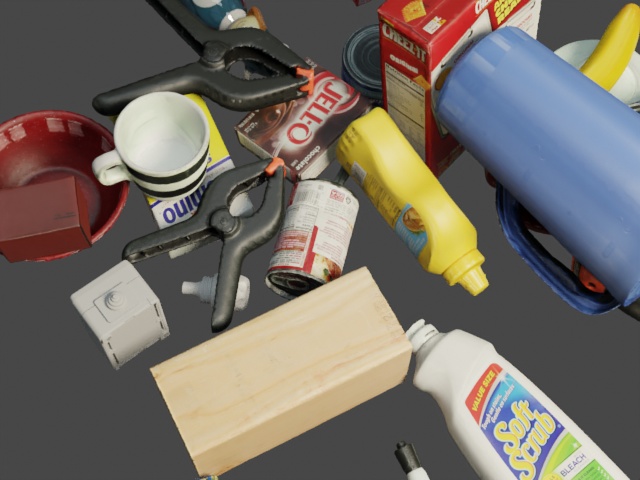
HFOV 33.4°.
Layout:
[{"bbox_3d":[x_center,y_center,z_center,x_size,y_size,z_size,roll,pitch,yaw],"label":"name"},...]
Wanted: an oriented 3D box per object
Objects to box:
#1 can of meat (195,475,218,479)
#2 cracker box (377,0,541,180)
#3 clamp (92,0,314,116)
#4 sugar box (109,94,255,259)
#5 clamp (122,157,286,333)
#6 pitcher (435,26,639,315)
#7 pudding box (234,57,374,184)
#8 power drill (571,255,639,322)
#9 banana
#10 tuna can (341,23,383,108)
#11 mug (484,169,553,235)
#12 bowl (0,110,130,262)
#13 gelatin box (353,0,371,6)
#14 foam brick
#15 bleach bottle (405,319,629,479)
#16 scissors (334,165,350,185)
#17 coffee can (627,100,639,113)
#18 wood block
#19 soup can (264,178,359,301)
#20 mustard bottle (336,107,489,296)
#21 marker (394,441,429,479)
[{"bbox_3d":[-0.114,0.254,0.888,0.084,0.057,0.102,-13,66,-10],"label":"can of meat"},{"bbox_3d":[0.132,-0.178,1.006,0.072,0.214,0.164,37,70,24],"label":"cracker box"},{"bbox_3d":[-0.112,-0.167,1.050,0.210,0.036,0.164,18,64,8],"label":"clamp"},{"bbox_3d":[-0.138,-0.078,1.051,0.093,0.048,0.176,-22,66,-11],"label":"sugar box"},{"bbox_3d":[-0.098,-0.012,0.981,0.120,0.039,0.171,30,72,4],"label":"clamp"},{"bbox_3d":[0.211,-0.062,0.908,0.149,0.145,0.243,-43,70,-6],"label":"pitcher"},{"bbox_3d":[-0.014,-0.117,1.065,0.090,0.039,0.113,37,75,23],"label":"pudding box"},{"bbox_3d":[0.335,0.041,0.957,0.184,0.057,0.188,-31,45,-17],"label":"power drill"},{"bbox_3d":[0.261,-0.164,1.063,0.197,0.069,0.037,-35,30,-23],"label":"banana"},{"bbox_3d":[0.064,-0.179,1.088,0.086,0.034,0.086,0,64,1],"label":"tuna can"},{"bbox_3d":[0.217,-0.065,1.025,0.117,0.093,0.081,10,60,8],"label":"mug"},{"bbox_3d":[-0.260,-0.043,1.027,0.162,0.055,0.162,0,66,0],"label":"bowl"},{"bbox_3d":[0.061,-0.305,1.169,0.089,0.030,0.073,-25,68,-12],"label":"gelatin box"},{"bbox_3d":[-0.249,-0.018,0.955,0.078,0.051,0.053,-10,68,-5],"label":"foam brick"},{"bbox_3d":[0.160,0.171,0.927,0.102,0.068,0.251,-38,68,-17],"label":"bleach bottle"},{"bbox_3d":[0.048,-0.142,1.099,0.096,0.016,0.201,39,70,18],"label":"scissors"},{"bbox_3d":[0.320,-0.085,0.991,0.103,0.103,0.140,42,31,17],"label":"coffee can"},{"bbox_3d":[-0.032,0.117,0.934,0.206,0.091,0.090,-25,67,-11],"label":"wood block"},{"bbox_3d":[-0.007,0.001,1.001,0.068,0.068,0.102,13,65,5],"label":"soup can"},{"bbox_3d":[0.092,-0.028,0.998,0.058,0.096,0.192,-32,76,-16],"label":"mustard bottle"},{"bbox_3d":[0.096,0.229,0.921,0.020,0.020,0.121,-22,67,-11],"label":"marker"}]
